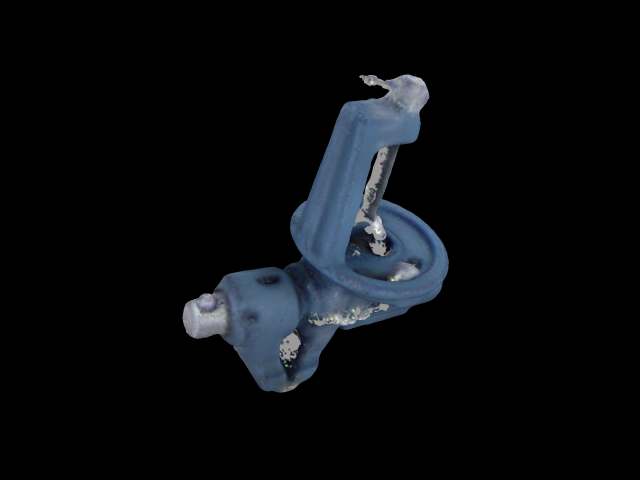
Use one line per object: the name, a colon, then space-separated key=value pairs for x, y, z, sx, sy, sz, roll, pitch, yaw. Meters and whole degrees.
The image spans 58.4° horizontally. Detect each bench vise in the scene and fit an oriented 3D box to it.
bench vise: x=0.012 y=0.007 z=0.394 sx=0.121 sy=0.220 sz=0.208 roll=32 pitch=53 yaw=29
